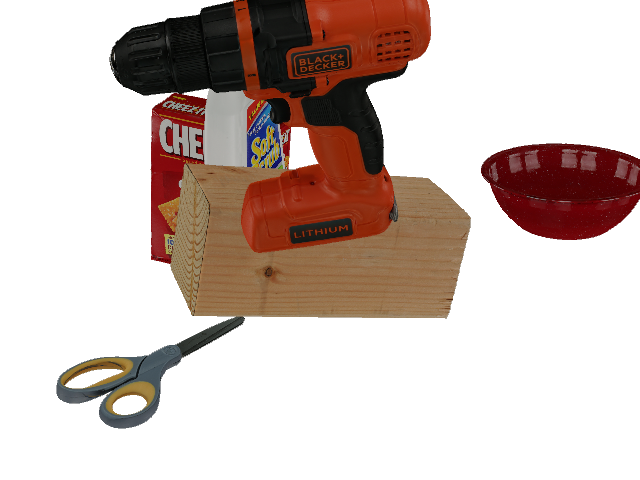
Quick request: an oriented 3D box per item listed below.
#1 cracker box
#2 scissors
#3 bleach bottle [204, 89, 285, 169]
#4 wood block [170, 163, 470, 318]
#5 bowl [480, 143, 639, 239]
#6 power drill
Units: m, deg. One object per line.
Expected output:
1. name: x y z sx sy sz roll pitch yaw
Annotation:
1. cracker box: -0.129 -0.062 1.344 0.164 0.214 0.072 13 29 15
2. scissors: -0.131 0.115 0.941 0.201 0.016 0.096 -13 37 -32
3. bleach bottle: -0.084 -0.104 1.107 0.068 0.251 0.102 13 31 31
4. wood block: -0.001 0.002 0.825 0.205 0.091 0.090 2 23 -21
5. bowl: 0.235 -0.043 1.025 0.162 0.055 0.162 -2 24 1
6. power drill: -0.024 -0.071 0.662 0.184 0.057 0.187 -8 -38 -1
